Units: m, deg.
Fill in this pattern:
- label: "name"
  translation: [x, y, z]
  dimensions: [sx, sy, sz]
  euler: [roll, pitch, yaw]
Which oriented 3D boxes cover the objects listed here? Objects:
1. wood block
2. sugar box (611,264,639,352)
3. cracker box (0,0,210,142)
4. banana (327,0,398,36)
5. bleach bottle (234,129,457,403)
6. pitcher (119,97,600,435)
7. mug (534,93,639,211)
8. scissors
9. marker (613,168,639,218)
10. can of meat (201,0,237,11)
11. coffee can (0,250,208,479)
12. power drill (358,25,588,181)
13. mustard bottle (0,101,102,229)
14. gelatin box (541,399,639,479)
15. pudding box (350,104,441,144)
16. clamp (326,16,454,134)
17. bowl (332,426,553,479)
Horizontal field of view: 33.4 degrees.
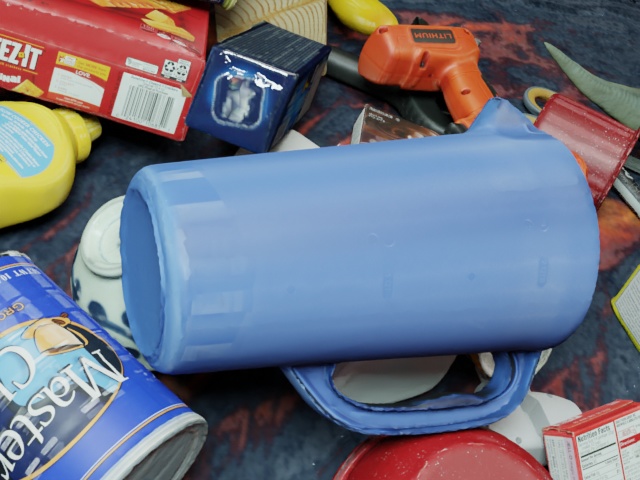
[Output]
- label: "wood block"
  translation: [-0.039, -0.240, 0.943]
  dimensions: [0.091, 0.090, 0.206]
  euler: [-1, 44, 2]
- label: "sugar box"
  translation: [0.292, 0.024, 0.790]
  dimensions: [0.048, 0.176, 0.093]
  euler: [-1, 48, -28]
- label: "cracker box"
  translation: [-0.167, -0.166, 0.798]
  dimensions: [0.164, 0.072, 0.213]
  euler: [16, 27, -13]
- label: "banana"
  translation: [0.039, -0.230, 1.004]
  dimensions: [0.069, 0.037, 0.197]
  euler: [-1, 28, 5]
- label: "bleach bottle"
  translation: [-0.005, 0.001, 0.754]
  dimensions: [0.102, 0.068, 0.251]
  euler: [-6, 48, -32]
- label: "pitcher"
  translation: [0.020, 0.018, 0.587]
  dimensions: [0.242, 0.145, 0.149]
  euler: [-5, 50, -23]
- label: "mug"
  translation: [0.213, -0.066, 0.917]
  dimensions: [0.081, 0.093, 0.117]
  euler: [29, 58, 10]
- label: "scissors"
  translation: [0.272, -0.097, 1.024]
  dimensions: [0.201, 0.016, 0.096]
  euler: [12, 48, -15]
- label: "marker"
  translation: [0.267, -0.063, 0.972]
  dimensions: [0.020, 0.020, 0.121]
  euler: [-24, 71, -41]
- label: "can of meat"
  translation: [-0.108, -0.218, 0.798]
  dimensions: [0.083, 0.057, 0.102]
  euler: [8, 28, -23]
- label: "coffee can"
  translation: [-0.144, 0.088, 0.562]
  dimensions: [0.140, 0.103, 0.102]
  euler: [40, 43, 16]
- label: "power drill"
  translation: [0.101, -0.093, 0.848]
  dimensions: [0.184, 0.057, 0.188]
  euler: [-3, 50, -31]
- label: "mustard bottle"
  translation: [-0.219, -0.046, 0.696]
  dimensions: [0.096, 0.058, 0.191]
  euler: [34, 41, 22]
- label: "gelatin box"
  translation: [0.181, 0.154, 0.681]
  dimensions: [0.073, 0.030, 0.089]
  euler: [-12, 91, -35]
- label: "pudding box"
  translation: [0.077, -0.053, 0.865]
  dimensions: [0.113, 0.039, 0.090]
  euler: [19, 42, -8]
- label: "clamp"
  translation: [0.101, -0.135, 0.964]
  dimensions: [0.210, 0.036, 0.164]
  euler: [41, 44, 22]
- label: "bowl"
  translation: [0.084, 0.167, 0.602]
  dimensions: [0.162, 0.055, 0.162]
  euler: [7, 59, -12]
